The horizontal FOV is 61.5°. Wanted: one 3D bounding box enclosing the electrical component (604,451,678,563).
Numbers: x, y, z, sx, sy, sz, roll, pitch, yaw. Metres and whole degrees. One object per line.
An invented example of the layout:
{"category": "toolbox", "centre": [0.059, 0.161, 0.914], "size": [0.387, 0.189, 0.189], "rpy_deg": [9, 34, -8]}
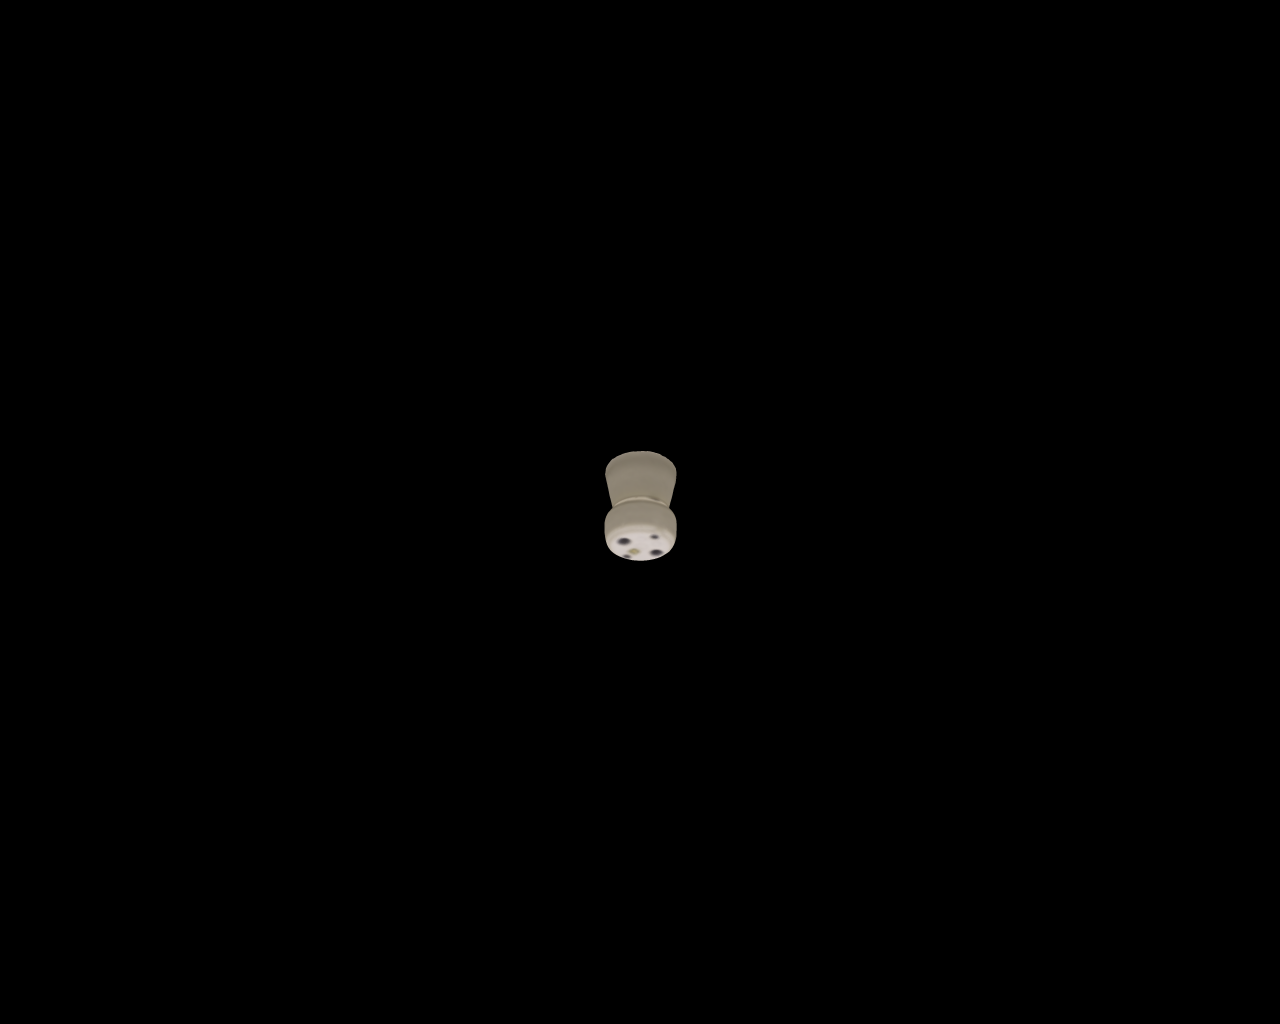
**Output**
{"category": "electrical component", "centre": [0.001, -0.003, 0.650], "size": [0.045, 0.055, 0.044], "rpy_deg": [0, -31, 0]}
